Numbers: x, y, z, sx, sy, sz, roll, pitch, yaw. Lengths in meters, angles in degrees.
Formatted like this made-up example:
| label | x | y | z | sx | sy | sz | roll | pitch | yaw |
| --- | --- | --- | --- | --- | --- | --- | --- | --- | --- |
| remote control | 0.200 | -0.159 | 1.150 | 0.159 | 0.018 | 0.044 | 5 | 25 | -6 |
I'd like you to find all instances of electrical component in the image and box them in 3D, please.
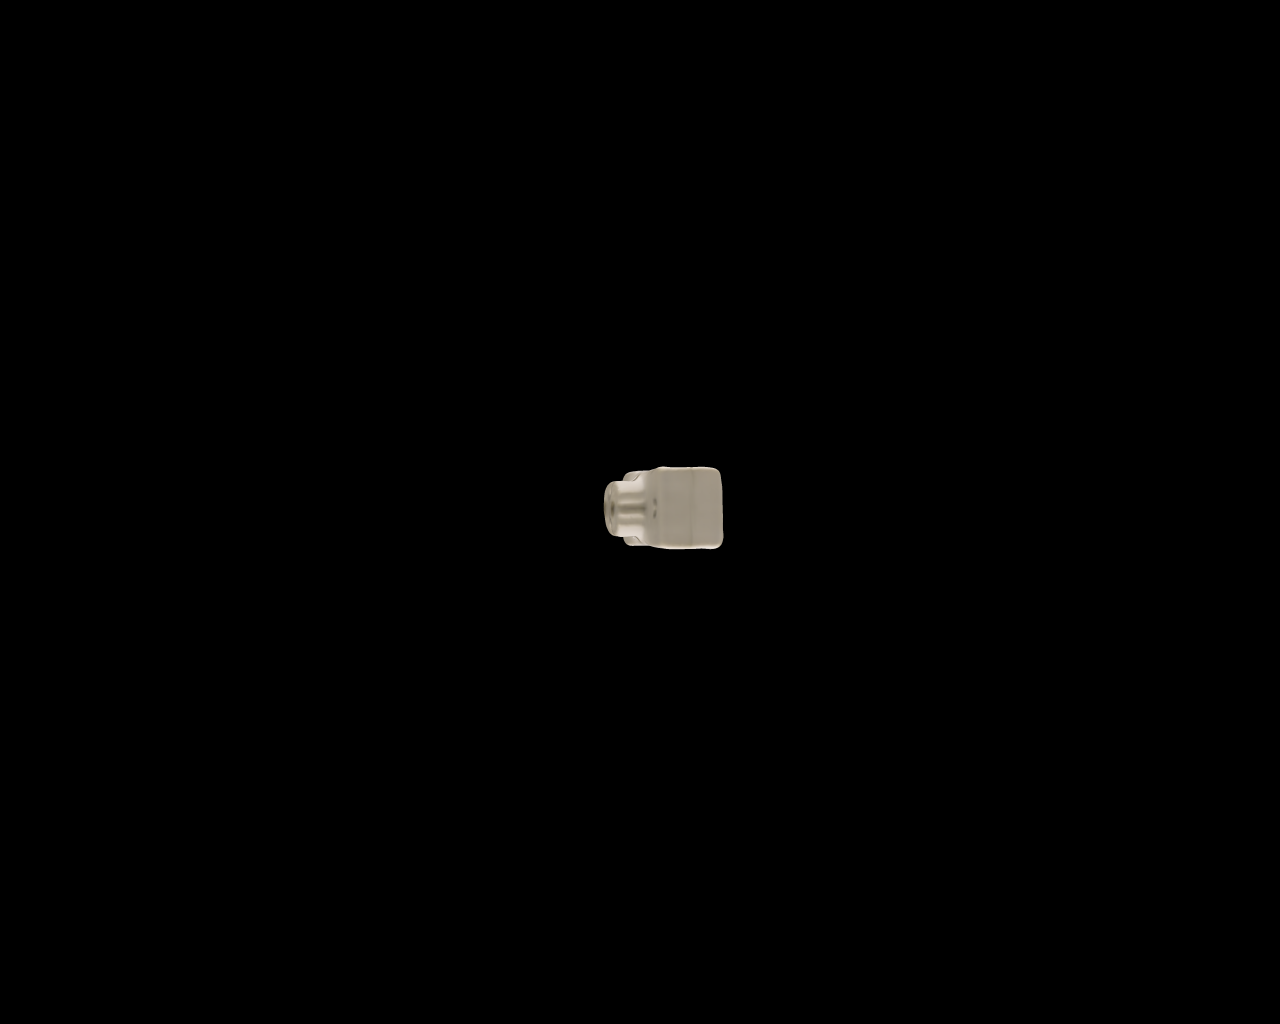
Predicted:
| label | x | y | z | sx | sy | sz | roll | pitch | yaw |
| --- | --- | --- | --- | --- | --- | --- | --- | --- | --- |
| electrical component | 0.001 | -0.003 | 0.650 | 0.076 | 0.047 | 0.083 | 0 | 0 | -15 |
